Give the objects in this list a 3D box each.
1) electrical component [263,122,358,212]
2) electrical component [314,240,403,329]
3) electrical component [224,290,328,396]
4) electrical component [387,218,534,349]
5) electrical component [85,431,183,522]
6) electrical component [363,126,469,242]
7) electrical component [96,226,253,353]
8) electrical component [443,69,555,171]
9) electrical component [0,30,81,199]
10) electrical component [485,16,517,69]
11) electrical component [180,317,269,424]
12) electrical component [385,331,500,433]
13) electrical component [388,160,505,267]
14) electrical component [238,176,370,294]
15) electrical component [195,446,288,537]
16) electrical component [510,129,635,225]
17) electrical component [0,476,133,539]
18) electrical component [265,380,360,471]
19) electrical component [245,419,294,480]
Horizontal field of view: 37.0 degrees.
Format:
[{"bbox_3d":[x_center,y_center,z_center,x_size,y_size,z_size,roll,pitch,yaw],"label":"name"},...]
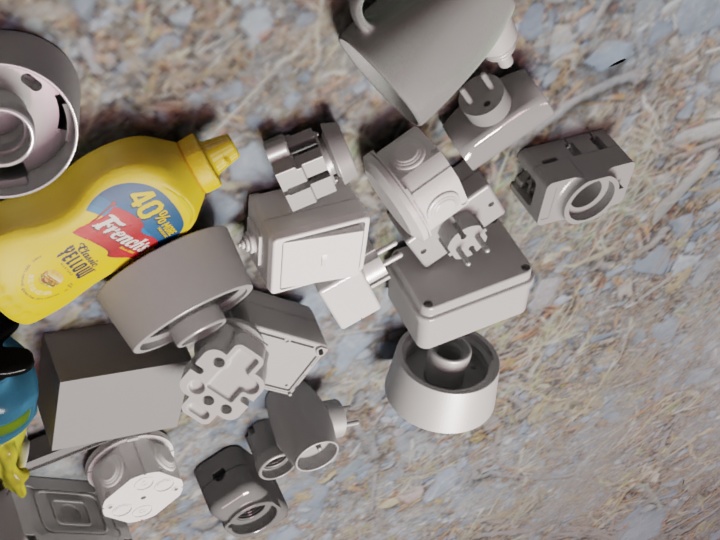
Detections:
[{"bbox_3d":[-0.034,-0.079,0.789,0.055,0.048,0.066,-22,143,1],"label":"electrical component"},{"bbox_3d":[0.000,0.000,0.899,0.077,0.047,0.065,-29,145,-1],"label":"electrical component"},{"bbox_3d":[-0.087,0.055,0.899,0.096,0.061,0.061,19,120,-36],"label":"electrical component"},{"bbox_3d":[0.087,0.009,0.946,0.113,0.078,0.057,-20,145,-15],"label":"electrical component"},{"bbox_3d":[-0.202,0.185,0.968,0.080,0.051,0.080,-19,142,-16],"label":"electrical component"},{"bbox_3d":[0.042,-0.066,0.828,0.051,0.080,0.080,-36,143,-3],"label":"electrical component"},{"bbox_3d":[-0.130,0.021,0.786,0.108,0.060,0.108,-30,173,-4],"label":"electrical component"},{"bbox_3d":[0.100,-0.124,0.826,0.077,0.044,0.079,-34,145,10],"label":"electrical component"},{"bbox_3d":[-0.217,-0.094,0.649,0.099,0.064,0.099,-10,128,-13],"label":"electrical component"},{"bbox_3d":[0.099,-0.169,0.786,0.035,0.035,0.061,-35,145,5],"label":"electrical component"},{"bbox_3d":[-0.102,0.073,0.827,0.058,0.057,0.078,36,114,-16],"label":"electrical component"},{"bbox_3d":[0.081,0.095,1.019,0.108,0.108,0.060,-12,133,-24],"label":"electrical component"},{"bbox_3d":[0.081,-0.035,0.892,0.083,0.075,0.047,-35,143,5],"label":"electrical component"},{"bbox_3d":[-0.045,-0.024,0.829,0.096,0.061,0.061,-15,140,-20],"label":"electrical component"},{"bbox_3d":[-0.115,0.224,1.066,0.054,0.059,0.095,-34,143,3],"label":"electrical component"},{"bbox_3d":[0.186,-0.078,0.932,0.089,0.055,0.050,-16,140,-20],"label":"electrical component"},{"bbox_3d":[-0.270,0.233,0.955,0.113,0.078,0.057,17,119,-45],"label":"electrical component"},{"bbox_3d":[-0.039,0.143,1.011,0.079,0.077,0.044,-7,136,-29],"label":"electrical component"},{"bbox_3d":[-0.087,0.172,1.038,0.040,0.046,0.040,-19,141,-16],"label":"electrical component"}]
